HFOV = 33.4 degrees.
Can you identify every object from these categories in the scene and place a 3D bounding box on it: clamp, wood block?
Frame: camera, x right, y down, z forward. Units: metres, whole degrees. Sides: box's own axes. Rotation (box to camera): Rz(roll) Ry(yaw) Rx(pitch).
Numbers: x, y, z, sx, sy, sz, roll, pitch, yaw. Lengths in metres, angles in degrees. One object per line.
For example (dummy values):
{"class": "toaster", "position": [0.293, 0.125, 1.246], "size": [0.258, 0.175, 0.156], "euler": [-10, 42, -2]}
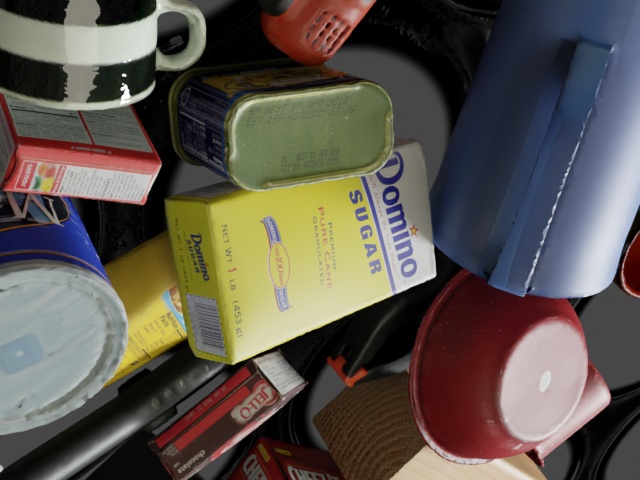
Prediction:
{"class": "clamp", "position": [0.086, 0.053, 0.800], "size": [0.171, 0.039, 0.120], "euler": [-40, 132, 1]}
{"class": "clamp", "position": [-0.118, 0.110, 0.699], "size": [0.209, 0.036, 0.165], "euler": [-35, 176, -20]}
{"class": "wood block", "position": [0.099, 0.182, 0.883], "size": [0.090, 0.091, 0.205], "euler": [-44, 136, 9]}

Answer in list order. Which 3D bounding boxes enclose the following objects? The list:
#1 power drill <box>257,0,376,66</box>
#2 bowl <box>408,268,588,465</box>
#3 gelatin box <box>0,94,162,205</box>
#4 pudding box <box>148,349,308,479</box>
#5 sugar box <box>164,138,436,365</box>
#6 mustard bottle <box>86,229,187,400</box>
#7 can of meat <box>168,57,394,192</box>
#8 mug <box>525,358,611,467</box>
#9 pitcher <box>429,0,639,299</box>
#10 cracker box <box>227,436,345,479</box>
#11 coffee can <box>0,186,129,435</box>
{"class": "power drill", "position": [-0.007, -0.192, 0.511], "size": [0.187, 0.057, 0.184], "euler": [26, 108, -42]}
{"class": "bowl", "position": [0.141, 0.093, 0.766], "size": [0.161, 0.055, 0.162], "euler": [-9, 105, -35]}
{"class": "gelatin box", "position": [-0.129, -0.057, 0.532], "size": [0.073, 0.089, 0.030], "euler": [5, 127, -35]}
{"class": "pudding box", "position": [-0.059, 0.117, 0.726], "size": [0.090, 0.039, 0.113], "euler": [-38, 176, 5]}
{"class": "sugar box", "position": [-0.004, 0.001, 0.627], "size": [0.175, 0.048, 0.093], "euler": [-20, 109, -39]}
{"class": "mustard bottle", "position": [-0.094, 0.032, 0.651], "size": [0.191, 0.058, 0.096], "euler": [-30, 155, -7]}
{"class": "can of meat", "position": [-0.021, -0.065, 0.585], "size": [0.102, 0.084, 0.057], "euler": [-11, 110, -24]}
{"class": "mug", "position": [0.183, 0.122, 0.881], "size": [0.081, 0.093, 0.117], "euler": [-37, 145, -5]}
{"class": "pitcher", "position": [0.153, -0.089, 0.642], "size": [0.144, 0.149, 0.243], "euler": [-5, 126, -28]}
{"class": "cracker box", "position": [-0.040, 0.275, 0.893], "size": [0.163, 0.072, 0.214], "euler": [22, 112, -43]}
{"class": "coffee can", "position": [-0.165, 0.011, 0.531], "size": [0.102, 0.140, 0.103], "euler": [-17, 134, -19]}
